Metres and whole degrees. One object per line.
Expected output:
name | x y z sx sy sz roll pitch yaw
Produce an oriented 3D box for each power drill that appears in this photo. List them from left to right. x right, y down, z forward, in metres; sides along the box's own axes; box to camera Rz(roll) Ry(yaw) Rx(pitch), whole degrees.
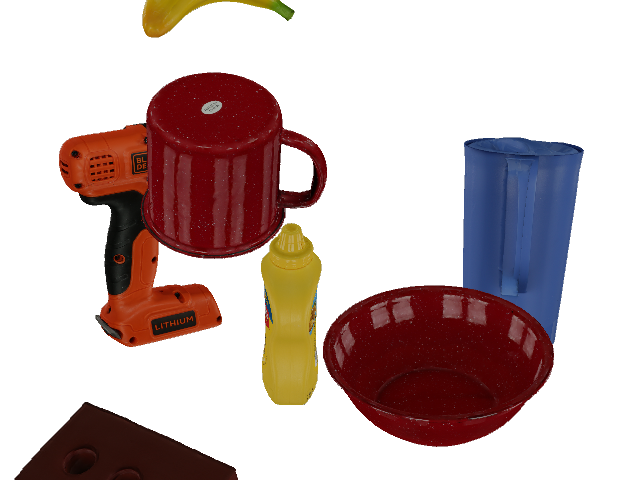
power drill | -0.128 -0.013 0.917 0.184 0.188 0.057 -12 21 -29

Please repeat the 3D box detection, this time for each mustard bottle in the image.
mustard bottle | -0.029 0.064 1.041 0.058 0.192 0.096 2 38 0

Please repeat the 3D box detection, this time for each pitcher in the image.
pitcher | 0.223 0.006 1.222 0.149 0.243 0.145 -7 16 -33

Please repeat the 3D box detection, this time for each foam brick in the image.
foam brick | -0.075 0.112 0.428 0.078 0.051 0.052 18 44 23

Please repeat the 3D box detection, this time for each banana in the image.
banana | -0.104 -0.230 1.002 0.197 0.070 0.037 -22 -28 -47

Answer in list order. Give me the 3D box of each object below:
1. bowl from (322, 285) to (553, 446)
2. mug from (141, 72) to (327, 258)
bowl | 0.083 0.096 0.762 0.162 0.055 0.162 -2 30 1
mug | -0.054 -0.047 0.659 0.117 0.081 0.093 9 43 3
